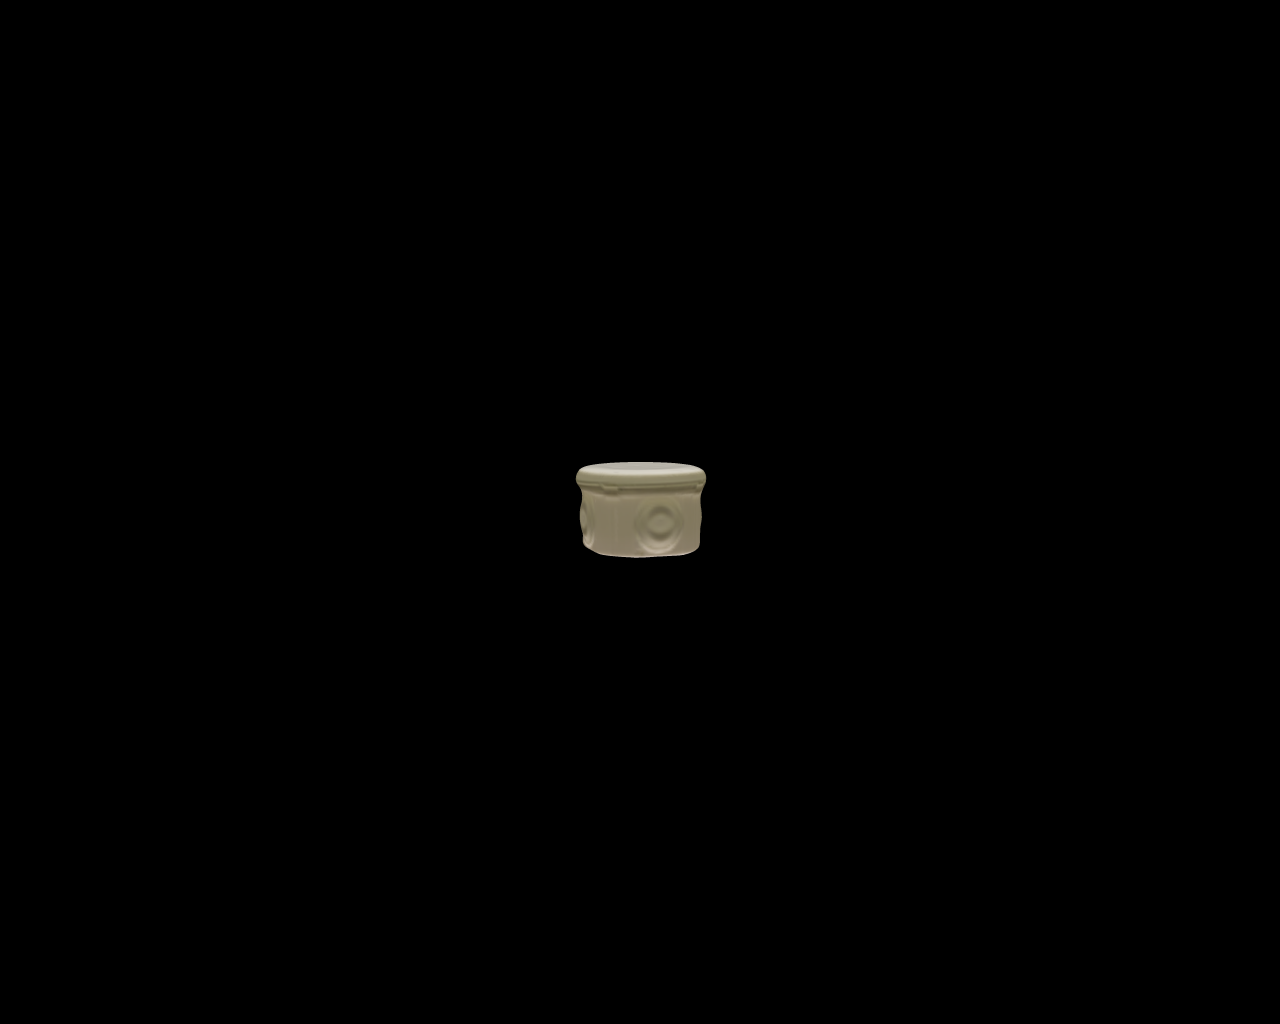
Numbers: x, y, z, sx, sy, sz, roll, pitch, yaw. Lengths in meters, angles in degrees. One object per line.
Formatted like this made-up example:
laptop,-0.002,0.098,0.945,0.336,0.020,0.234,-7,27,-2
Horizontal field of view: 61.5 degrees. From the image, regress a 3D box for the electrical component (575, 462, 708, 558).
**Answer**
electrical component,0.001,-0.003,0.650,0.080,0.051,0.080,0,7,0
